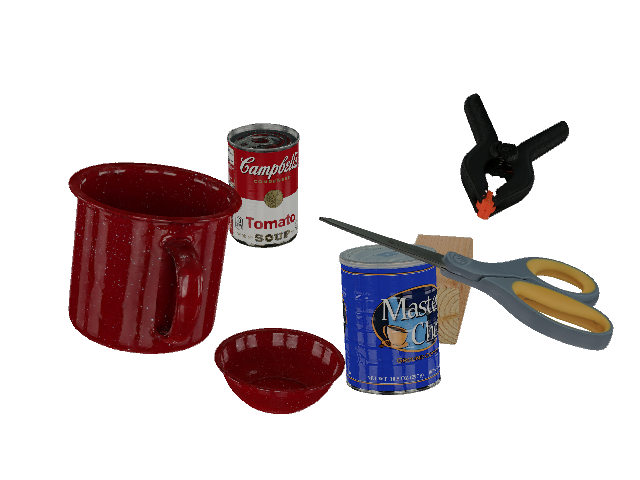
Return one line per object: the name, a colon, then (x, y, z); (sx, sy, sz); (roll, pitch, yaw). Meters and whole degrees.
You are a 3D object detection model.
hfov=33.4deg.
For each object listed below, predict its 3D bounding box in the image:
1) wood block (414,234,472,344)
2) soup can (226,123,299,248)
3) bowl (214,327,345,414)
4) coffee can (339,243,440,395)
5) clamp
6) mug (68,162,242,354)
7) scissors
wood block: (0.176, 0.070, 1.621); (0.091, 0.090, 0.206); (4, 22, 12)
soup can: (-0.055, -0.052, 1.019); (0.068, 0.102, 0.068); (1, 26, -1)
bowl: (-0.052, 0.168, 1.325); (0.162, 0.055, 0.162); (4, 22, -2)
coffee can: (0.074, 0.081, 1.134); (0.103, 0.140, 0.103); (-3, 10, 0)
clamp: (0.191, -0.096, 1.167); (0.120, 0.039, 0.171); (22, 49, 18)
mug: (-0.089, 0.014, 0.577); (0.093, 0.081, 0.117); (-2, 23, -29)
scissors: (0.105, 0.014, 0.719); (0.202, 0.016, 0.096); (27, 30, 16)
